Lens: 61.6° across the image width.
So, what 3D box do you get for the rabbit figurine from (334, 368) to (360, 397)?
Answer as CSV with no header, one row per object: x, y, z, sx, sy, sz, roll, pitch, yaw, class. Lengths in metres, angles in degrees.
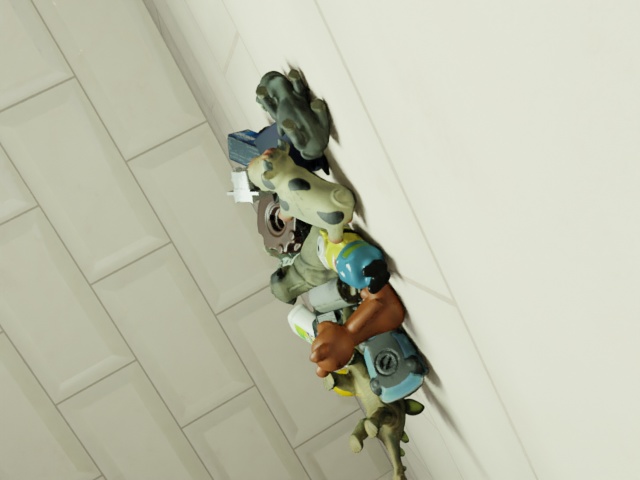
0.113,0.333,1.315,0.162,0.173,0.121,-131,18,-73,rabbit figurine

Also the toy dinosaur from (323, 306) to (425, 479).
0.107,0.291,1.148,0.198,0.105,0.472,15,-135,-41,toy dinosaur

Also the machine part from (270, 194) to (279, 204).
-0.077,-0.104,1.171,0.139,0.039,0.084,39,141,39,machine part

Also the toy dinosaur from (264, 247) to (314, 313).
0.005,0.132,1.512,0.405,0.131,0.192,50,169,24,toy dinosaur

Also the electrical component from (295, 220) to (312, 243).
-0.002,-0.004,1.212,0.048,0.075,0.119,51,163,53,electrical component

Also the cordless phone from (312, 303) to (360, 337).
0.057,0.225,1.380,0.184,0.147,0.089,75,175,-65,cordless phone

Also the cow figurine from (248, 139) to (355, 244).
-0.033,-0.085,0.892,0.195,0.085,0.127,26,147,10,cow figurine

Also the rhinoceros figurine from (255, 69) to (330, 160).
-0.044,-0.203,0.838,0.190,0.073,0.112,53,179,35,rhinoceros figurine

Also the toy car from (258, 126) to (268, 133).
-0.085,-0.169,1.228,0.202,0.053,0.089,57,150,16,toy car

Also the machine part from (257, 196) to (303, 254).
-0.090,-0.052,1.317,0.180,0.056,0.179,6,98,49,machine part

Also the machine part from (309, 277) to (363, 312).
0.038,0.117,1.216,0.079,0.079,0.243,61,155,2,machine part

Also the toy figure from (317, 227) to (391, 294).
0.061,0.033,0.943,0.180,0.089,0.082,30,118,56,toy figure

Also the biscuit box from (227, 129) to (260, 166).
-0.127,-0.189,1.167,0.203,0.059,0.062,28,129,45,biscuit box

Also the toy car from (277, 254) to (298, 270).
-0.047,0.068,1.322,0.073,0.056,0.202,26,164,-18,toy car

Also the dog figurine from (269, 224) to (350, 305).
-0.024,0.037,1.080,0.121,0.191,0.172,51,166,48,dog figurine

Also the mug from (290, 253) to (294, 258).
-0.040,0.001,1.360,0.080,0.109,0.107,26,-165,-48,mug

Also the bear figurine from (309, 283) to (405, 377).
0.053,0.153,0.989,0.132,0.196,0.120,56,174,36,bear figurine

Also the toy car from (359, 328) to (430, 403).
0.148,0.245,1.065,0.102,0.109,0.162,45,-164,-49,toy car

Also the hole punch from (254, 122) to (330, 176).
-0.053,-0.160,0.965,0.142,0.092,0.116,65,168,-3,hole punch
